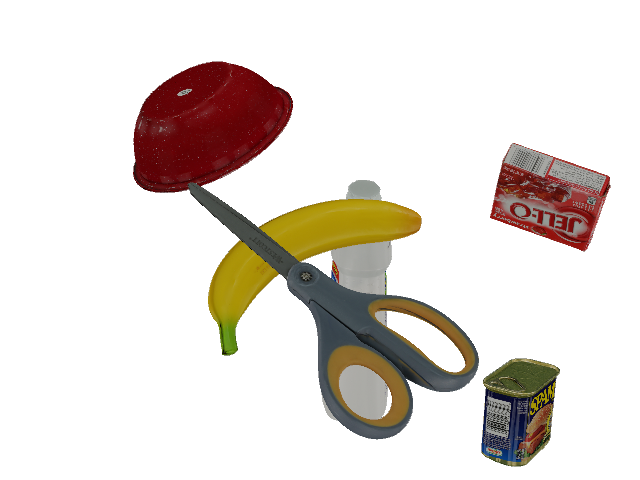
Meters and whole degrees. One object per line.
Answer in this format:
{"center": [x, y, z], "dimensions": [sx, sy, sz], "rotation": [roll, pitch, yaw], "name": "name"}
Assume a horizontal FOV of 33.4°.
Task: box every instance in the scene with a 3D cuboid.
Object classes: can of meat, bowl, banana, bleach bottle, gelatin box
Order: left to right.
{"center": [-0.109, -0.113, 0.961], "dimensions": [0.162, 0.055, 0.162], "rotation": [-20, 33, 13], "name": "bowl"}
{"center": [-0.014, 0.010, 0.798], "dimensions": [0.197, 0.069, 0.037], "rotation": [-33, -5, -25], "name": "banana"}
{"center": [0.036, 0.051, 1.008], "dimensions": [0.068, 0.251, 0.102], "rotation": [0, 36, -2], "name": "bleach bottle"}
{"center": [0.210, 0.181, 1.130], "dimensions": [0.058, 0.084, 0.101], "rotation": [11, 16, 31], "name": "can of meat"}
{"center": [0.194, -0.035, 0.906], "dimensions": [0.089, 0.030, 0.073], "rotation": [22, -35, 15], "name": "gelatin box"}

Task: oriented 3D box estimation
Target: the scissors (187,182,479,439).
{"center": [-0.011, 0.040, 0.593], "dimensions": [0.202, 0.096, 0.016], "rotation": [26, -35, 13], "name": "scissors"}
